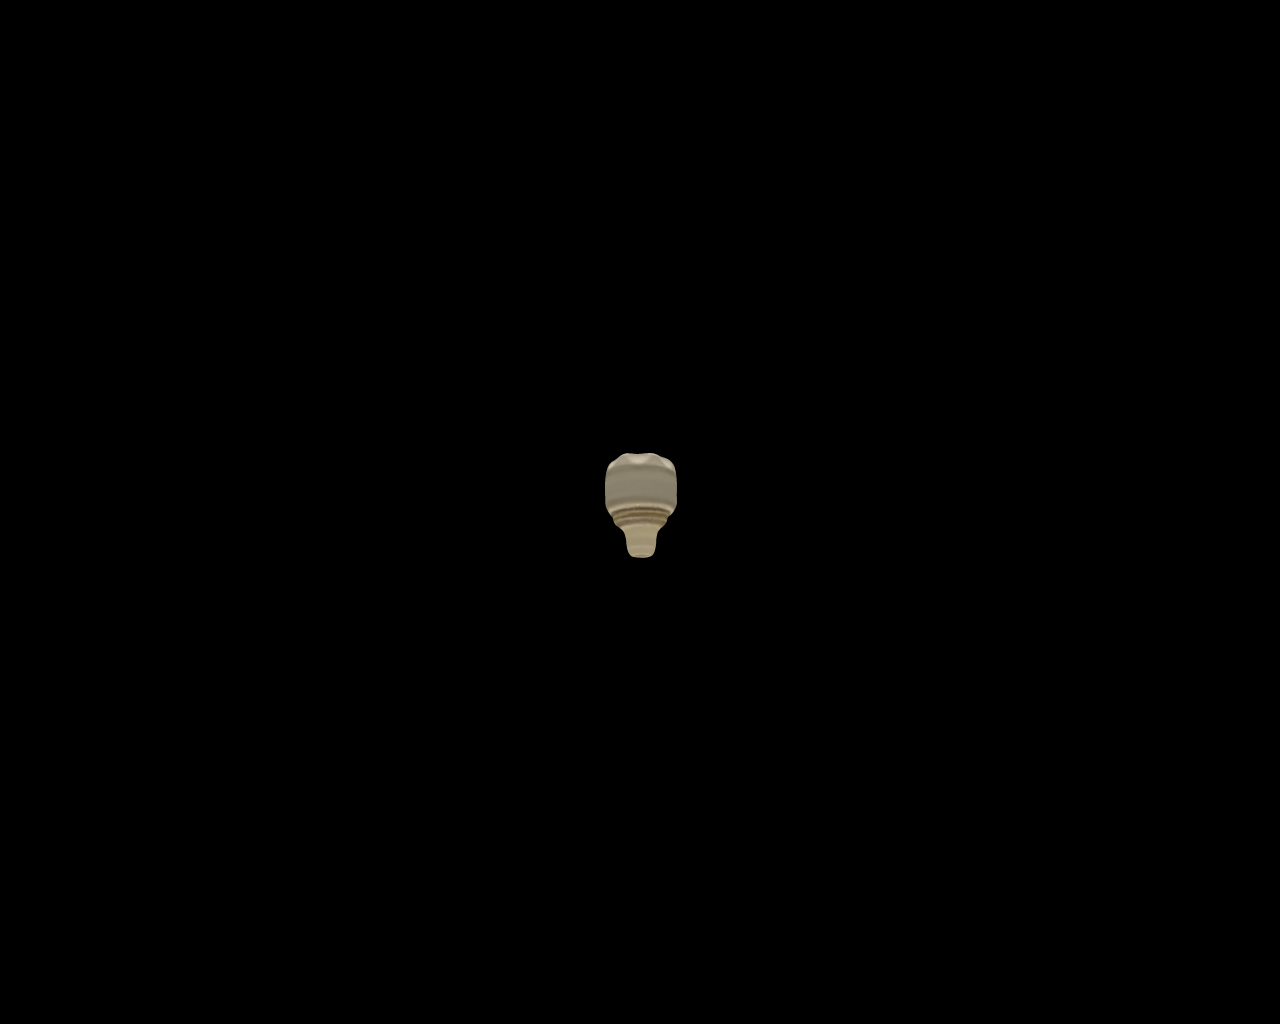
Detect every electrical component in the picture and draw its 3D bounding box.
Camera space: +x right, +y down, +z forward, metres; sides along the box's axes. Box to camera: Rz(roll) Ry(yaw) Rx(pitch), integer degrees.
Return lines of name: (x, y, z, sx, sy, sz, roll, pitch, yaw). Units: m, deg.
electrical component: (0.001, -0.003, 0.650, 0.043, 0.062, 0.043, 0, -13, 0)
